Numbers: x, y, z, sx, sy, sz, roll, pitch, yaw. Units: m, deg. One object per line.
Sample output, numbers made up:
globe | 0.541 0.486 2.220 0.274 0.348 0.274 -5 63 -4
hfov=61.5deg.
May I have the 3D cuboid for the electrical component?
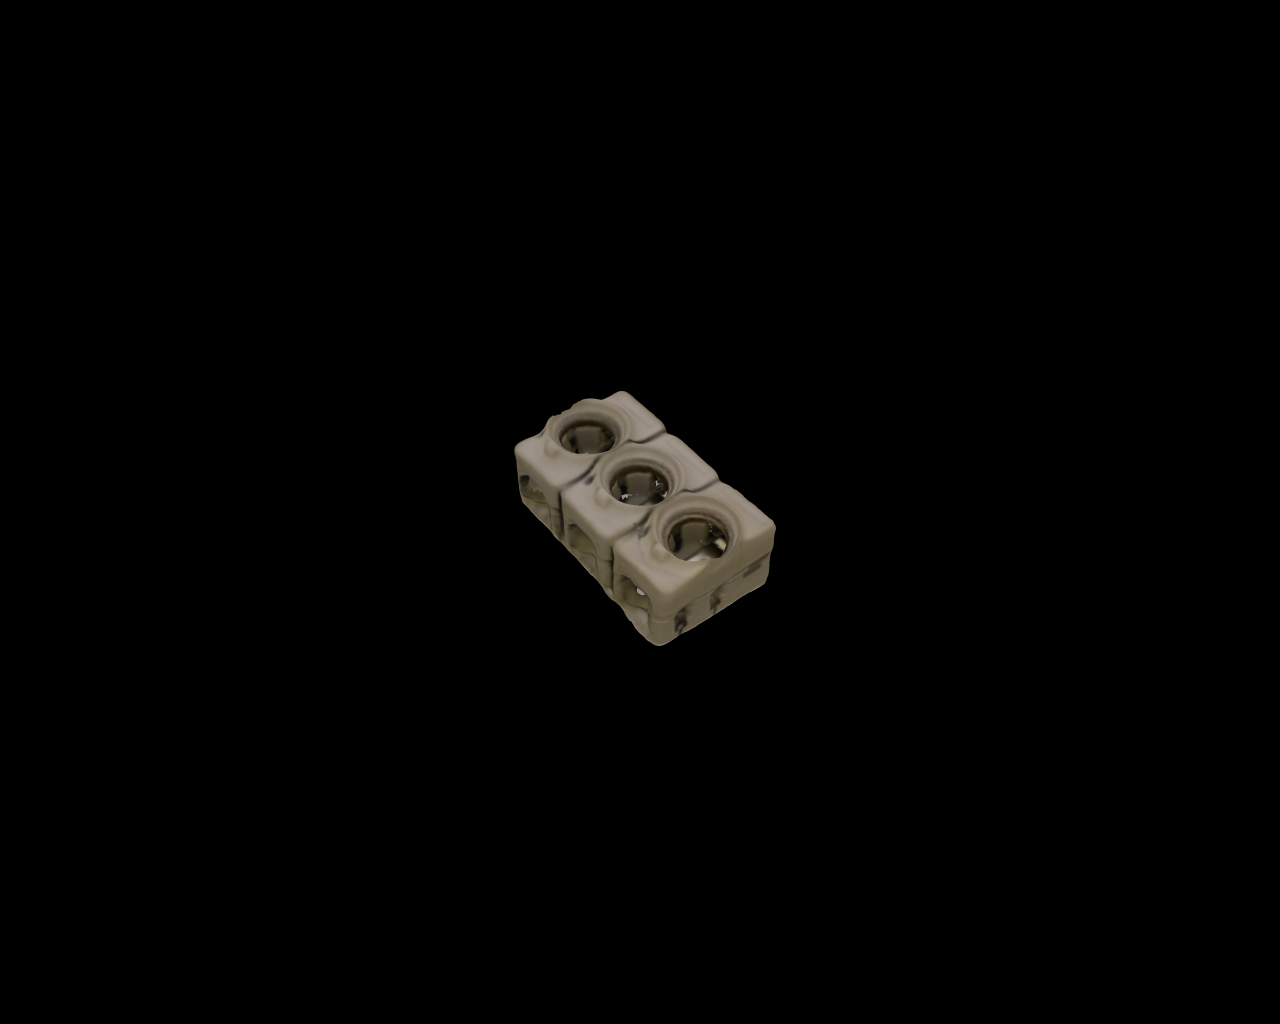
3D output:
electrical component | 0.001 -0.003 0.650 0.090 0.061 0.150 -30 54 -24
